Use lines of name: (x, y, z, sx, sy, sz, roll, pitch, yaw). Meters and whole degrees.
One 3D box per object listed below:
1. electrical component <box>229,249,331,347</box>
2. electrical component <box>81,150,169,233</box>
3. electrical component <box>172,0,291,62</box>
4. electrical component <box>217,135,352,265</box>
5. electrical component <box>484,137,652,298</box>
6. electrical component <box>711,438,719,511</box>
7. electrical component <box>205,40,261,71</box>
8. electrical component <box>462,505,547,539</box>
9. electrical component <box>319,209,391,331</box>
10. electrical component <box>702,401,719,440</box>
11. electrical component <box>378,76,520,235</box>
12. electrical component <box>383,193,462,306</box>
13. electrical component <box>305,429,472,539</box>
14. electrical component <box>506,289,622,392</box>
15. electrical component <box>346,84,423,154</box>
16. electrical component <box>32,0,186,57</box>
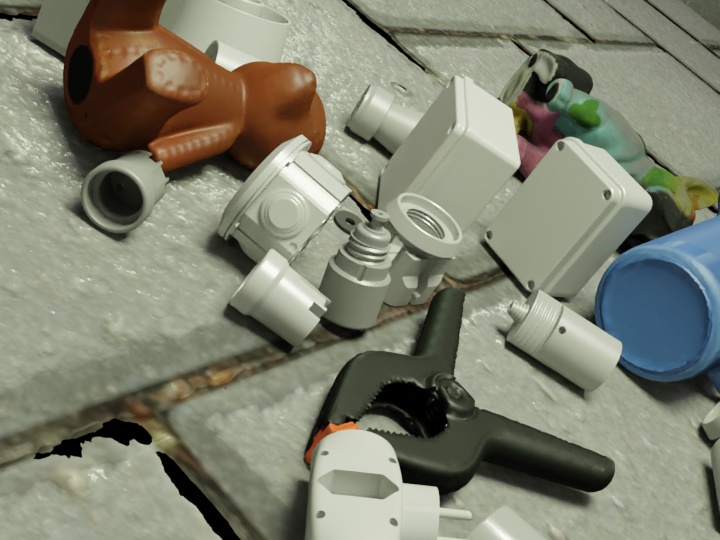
electrical component: (-0.045, 0.017, 0.619, 0.046, 0.040, 0.040, 38, 27, -7)
electrical component: (-0.134, -0.047, 0.621, 0.040, 0.040, 0.046, 33, 22, -4)
electrical component: (-0.107, -0.194, 0.880, 0.099, 0.064, 0.099, 21, 19, -8)
electrical component: (-0.046, -0.039, 0.663, 0.051, 0.080, 0.080, 41, 28, -1)
electrical component: (0.163, -0.040, 0.856, 0.057, 0.113, 0.078, 6, 39, -47)
electrical component: (0.285, 0.161, 0.749, 0.079, 0.043, 0.077, 33, 28, -5)
electrical component: (-0.081, -0.138, 0.816, 0.081, 0.043, 0.043, 20, 31, -26)
electrical component: (0.071, 0.149, 0.524, 0.047, 0.055, 0.055, 43, 28, 23)
electrical component: (0.000, 0.000, 0.659, 0.040, 0.078, 0.040, 17, 24, -8)
electrical component: (0.295, 0.124, 0.817, 0.055, 0.048, 0.066, 47, 29, 6)
electrical component: (0.065, -0.076, 0.810, 0.056, 0.108, 0.108, 31, 28, -14)
electrical component: (0.033, -0.015, 0.733, 0.078, 0.057, 0.058, -2, 45, -49)
electrical component: (0.014, 0.118, 0.505, 0.079, 0.043, 0.077, 7, 32, -3)
electrical component: (0.141, 0.048, 0.768, 0.081, 0.043, 0.043, 32, 28, -5)
electrical component: (0.022, -0.125, 0.908, 0.055, 0.045, 0.045, 30, 28, -9)
electrical component: (-0.171, -0.191, 0.763, 0.057, 0.078, 0.113, 32, 28, 0)
